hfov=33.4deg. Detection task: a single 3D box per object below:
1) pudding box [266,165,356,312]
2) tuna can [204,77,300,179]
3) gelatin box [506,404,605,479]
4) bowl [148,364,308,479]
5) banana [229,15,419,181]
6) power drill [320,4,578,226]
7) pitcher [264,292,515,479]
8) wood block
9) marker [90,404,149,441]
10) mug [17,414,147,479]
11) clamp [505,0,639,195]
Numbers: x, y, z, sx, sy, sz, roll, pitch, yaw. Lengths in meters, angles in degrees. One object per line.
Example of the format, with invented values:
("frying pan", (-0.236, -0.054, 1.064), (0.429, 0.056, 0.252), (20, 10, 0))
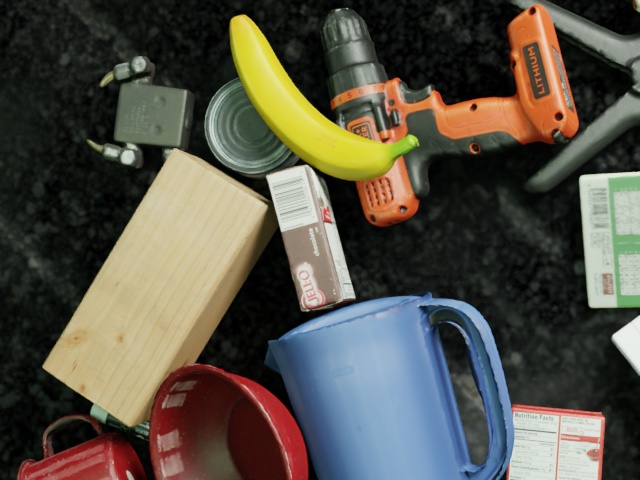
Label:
("pudding box", (-0.006, 0.001, 0.859), (0.039, 0.090, 0.113), (-14, 85, 7))
("tuna can", (-0.053, -0.095, 0.899), (0.086, 0.033, 0.086), (0, 88, 10))
("gelatin box", (0.186, 0.178, 0.848), (0.073, 0.030, 0.089), (4, 84, 10))
("bowl", (-0.061, 0.167, 0.819), (0.162, 0.055, 0.162), (12, 108, 41))
("banana", (-0.009, -0.102, 0.845), (0.198, 0.037, 0.070), (38, 108, 22))
("power drill", (0.098, -0.120, 0.848), (0.188, 0.057, 0.184), (-17, 85, 23))
("pitcher", (0.065, 0.165, 0.821), (0.144, 0.149, 0.243), (-17, 88, -19))
("wood block", (-0.124, 0.039, 0.878), (0.090, 0.090, 0.206), (32, 93, 9))
("marker", (-0.138, 0.165, 0.912), (0.121, 0.020, 0.020), (19, 91, 10))
("mug", (-0.196, 0.201, 0.890), (0.081, 0.093, 0.117), (-24, 64, 3))
("clamp", (0.251, -0.116, 0.845), (0.210, 0.036, 0.164), (2, 89, 13))
